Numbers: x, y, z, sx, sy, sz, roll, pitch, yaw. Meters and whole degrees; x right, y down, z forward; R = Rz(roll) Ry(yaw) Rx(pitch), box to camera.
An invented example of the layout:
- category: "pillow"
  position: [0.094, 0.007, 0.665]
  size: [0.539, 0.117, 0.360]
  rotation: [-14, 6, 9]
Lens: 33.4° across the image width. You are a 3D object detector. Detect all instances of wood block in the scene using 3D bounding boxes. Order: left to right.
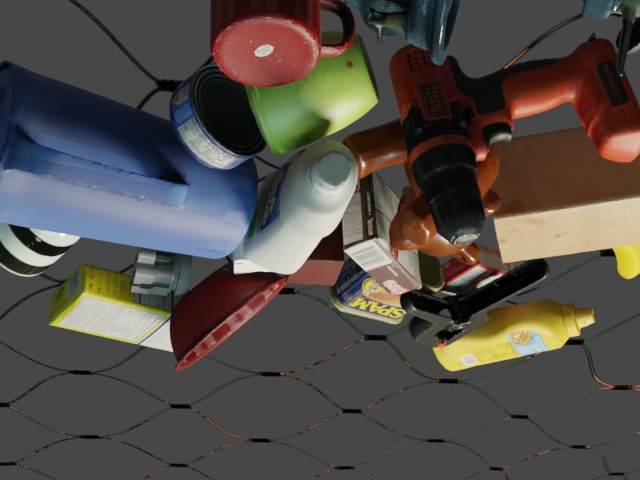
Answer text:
- category: "wood block"
  position: [0.265, -0.049, 1.001]
  size: [0.206, 0.091, 0.090]
  rotation: [-9, 149, 11]

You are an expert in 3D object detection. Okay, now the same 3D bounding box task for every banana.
- category: "banana"
  position: [0.308, -0.006, 1.133]
  size: [0.070, 0.037, 0.197]
  rotation: [-6, 153, 44]

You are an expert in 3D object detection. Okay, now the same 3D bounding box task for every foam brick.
- category: "foam brick"
  position: [-0.007, 0.001, 1.083]
  size: [0.053, 0.078, 0.051]
  rotation: [5, 147, -11]

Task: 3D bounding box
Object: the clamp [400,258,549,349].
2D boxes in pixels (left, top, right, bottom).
- category: "clamp"
  position: [0.161, 0.076, 1.185]
  size: [0.164, 0.036, 0.210]
  rotation: [-14, 160, -5]

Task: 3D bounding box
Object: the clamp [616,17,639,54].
- category: "clamp"
  position: [0.285, -0.206, 0.789]
  size: [0.172, 0.039, 0.120]
  rotation: [-25, 151, 24]

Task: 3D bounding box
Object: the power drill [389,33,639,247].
- category: "power drill"
  position: [0.160, -0.089, 0.858]
  size: [0.187, 0.184, 0.057]
  rotation: [-8, 154, -7]

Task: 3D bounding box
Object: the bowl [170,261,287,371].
- category: "bowl"
  position: [-0.111, 0.072, 1.173]
  size: [0.162, 0.055, 0.162]
  rotation: [-39, 174, -5]

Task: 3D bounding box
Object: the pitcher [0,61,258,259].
- category: "pitcher"
  position: [-0.175, -0.056, 0.923]
  size: [0.242, 0.149, 0.145]
  rotation: [14, 137, -31]

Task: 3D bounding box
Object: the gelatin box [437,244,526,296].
- category: "gelatin box"
  position: [0.184, 0.040, 1.206]
  size: [0.089, 0.030, 0.073]
  rotation: [18, 145, -30]

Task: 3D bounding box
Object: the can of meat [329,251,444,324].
- category: "can of meat"
  position: [0.074, 0.044, 1.180]
  size: [0.102, 0.057, 0.084]
  rotation: [16, 142, -29]

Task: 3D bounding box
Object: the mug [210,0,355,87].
- category: "mug"
  position: [-0.029, -0.166, 0.797]
  size: [0.117, 0.081, 0.093]
  rotation: [11, 147, -19]

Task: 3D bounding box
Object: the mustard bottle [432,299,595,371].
- category: "mustard bottle"
  position: [0.237, 0.111, 1.299]
  size: [0.192, 0.058, 0.096]
  rotation: [-14, 148, 20]

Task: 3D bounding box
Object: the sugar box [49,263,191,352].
- category: "sugar box"
  position: [-0.214, 0.082, 1.241]
  size: [0.176, 0.048, 0.094]
  rotation: [15, 145, -32]

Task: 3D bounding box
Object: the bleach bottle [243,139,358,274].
- category: "bleach bottle"
  position: [-0.012, -0.037, 0.919]
  size: [0.068, 0.102, 0.251]
  rotation: [21, 166, -7]

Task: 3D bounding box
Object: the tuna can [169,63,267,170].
- category: "tuna can"
  position: [-0.084, -0.103, 0.897]
  size: [0.086, 0.086, 0.034]
  rotation: [25, 141, -38]

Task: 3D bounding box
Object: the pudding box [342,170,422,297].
- category: "pudding box"
  position: [0.061, -0.008, 1.060]
  size: [0.039, 0.090, 0.113]
  rotation: [-17, 145, 21]
